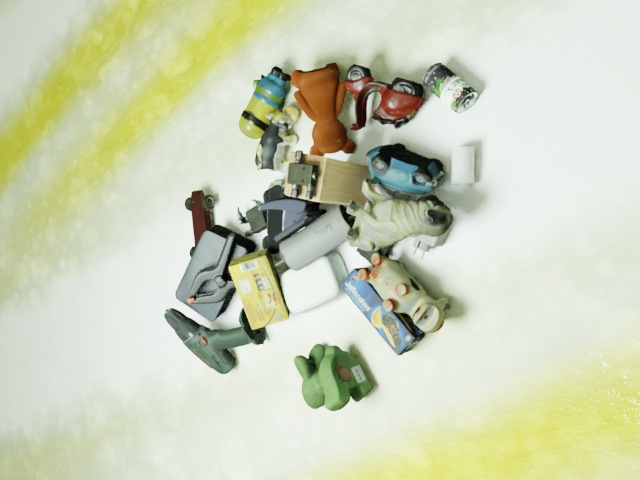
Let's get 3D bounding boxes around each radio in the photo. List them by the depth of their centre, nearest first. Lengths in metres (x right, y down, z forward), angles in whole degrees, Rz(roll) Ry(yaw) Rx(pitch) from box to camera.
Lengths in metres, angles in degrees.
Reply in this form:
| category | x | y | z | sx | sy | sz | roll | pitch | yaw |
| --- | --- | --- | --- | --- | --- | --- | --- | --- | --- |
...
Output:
| category | x | y | z | sx | sy | sz | roll | pitch | yaw |
| --- | --- | --- | --- | --- | --- | --- | --- | --- | --- |
| radio | -0.273 | 0.083 | 1.393 | 0.131 | 0.073 | 0.229 | 29 | 107 | 4 |

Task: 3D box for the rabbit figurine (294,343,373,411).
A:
| category | x | y | z | sx | sy | sz | roll | pitch | yaw |
| --- | --- | --- | --- | --- | --- | --- | --- | --- | --- |
| rabbit figurine | 0.004 | 0.319 | 1.211 | 0.159 | 0.121 | 0.170 | 57 | 133 | 13 |

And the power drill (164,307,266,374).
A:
| category | x | y | z | sx | sy | sz | roll | pitch | yaw |
| --- | --- | --- | --- | --- | --- | --- | --- | --- | --- |
| power drill | -0.256 | 0.233 | 1.356 | 0.207 | 0.086 | 0.231 | -25 | 113 | 16 |

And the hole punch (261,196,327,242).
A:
| category | x | y | z | sx | sy | sz | roll | pitch | yaw |
| --- | --- | --- | --- | --- | --- | --- | --- | --- | --- |
| hole punch | -0.057 | -0.065 | 1.180 | 0.116 | 0.142 | 0.092 | -29 | 87 | 19 |

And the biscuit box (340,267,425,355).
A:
| category | x | y | z | sx | sy | sz | roll | pitch | yaw |
| --- | --- | --- | --- | --- | --- | --- | --- | --- | --- |
| biscuit box | 0.131 | 0.148 | 1.153 | 0.203 | 0.063 | 0.059 | 49 | 114 | 23 |

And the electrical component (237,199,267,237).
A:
| category | x | y | z | sx | sy | sz | roll | pitch | yaw |
| --- | --- | --- | --- | --- | --- | --- | --- | --- | --- |
| electrical component | -0.167 | -0.059 | 1.364 | 0.102 | 0.045 | 0.078 | -22 | 77 | 32 |

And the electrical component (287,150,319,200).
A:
| category | x | y | z | sx | sy | sz | roll | pitch | yaw |
| --- | --- | --- | --- | --- | --- | --- | --- | --- | --- |
| electrical component | -0.032 | -0.126 | 1.035 | 0.063 | 0.021 | 0.094 | 8 | 94 | 34 |

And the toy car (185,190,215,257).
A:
| category | x | y | z | sx | sy | sz | roll | pitch | yaw |
| --- | --- | --- | --- | --- | --- | --- | --- | --- | --- |
| toy car | -0.317 | -0.035 | 1.461 | 0.089 | 0.053 | 0.202 | -4 | 92 | 39 |

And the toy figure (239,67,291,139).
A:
| category | x | y | z | sx | sy | sz | roll | pitch | yaw |
| --- | --- | --- | --- | --- | --- | --- | --- | --- | --- |
| toy figure | -0.138 | -0.334 | 1.316 | 0.082 | 0.089 | 0.180 | 45 | 116 | 34 |

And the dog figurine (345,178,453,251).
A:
| category | x | y | z | sx | sy | sz | roll | pitch | yaw |
| --- | --- | --- | --- | --- | --- | --- | --- | --- | --- |
| dog figurine | 0.159 | -0.021 | 1.067 | 0.191 | 0.172 | 0.121 | 19 | 62 | 19 |

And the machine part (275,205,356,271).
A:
| category | x | y | z | sx | sy | sz | roll | pitch | yaw |
| --- | --- | --- | --- | --- | --- | --- | --- | --- | --- |
| machine part | -0.002 | -0.004 | 1.183 | 0.243 | 0.079 | 0.079 | -32 | 73 | 20 |

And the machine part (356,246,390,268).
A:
| category | x | y | z | sx | sy | sz | roll | pitch | yaw |
| --- | --- | --- | --- | --- | --- | --- | --- | --- | --- |
| machine part | 0.137 | -0.007 | 1.164 | 0.084 | 0.039 | 0.139 | 51 | 118 | 29 |

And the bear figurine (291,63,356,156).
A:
| category | x | y | z | sx | sy | sz | roll | pitch | yaw |
| --- | --- | --- | --- | --- | --- | --- | --- | --- | --- |
| bear figurine | 0.011 | -0.289 | 1.218 | 0.120 | 0.132 | 0.195 | -15 | 115 | 1 |

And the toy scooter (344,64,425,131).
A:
| category | x | y | z | sx | sy | sz | roll | pitch | yaw |
| --- | --- | --- | --- | --- | --- | --- | --- | --- | --- |
| toy scooter | 0.125 | -0.286 | 1.141 | 0.184 | 0.075 | 0.135 | 23 | 108 | 22 |

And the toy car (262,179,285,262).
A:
| category | x | y | z | sx | sy | sz | roll | pitch | yaw |
| --- | --- | --- | --- | --- | --- | --- | --- | --- | --- |
| toy car | -0.099 | -0.047 | 1.313 | 0.074 | 0.056 | 0.201 | 1 | 90 | 40 |

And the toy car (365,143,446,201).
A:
| category | x | y | z | sx | sy | sz | roll | pitch | yaw |
| --- | --- | --- | --- | --- | --- | --- | --- | --- | --- |
| toy car | 0.171 | -0.130 | 1.111 | 0.162 | 0.109 | 0.102 | 25 | 127 | 20 |

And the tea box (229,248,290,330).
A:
| category | x | y | z | sx | sy | sz | roll | pitch | yaw |
| --- | --- | --- | --- | --- | --- | --- | --- | --- | --- |
| tea box | -0.142 | 0.116 | 1.282 | 0.098 | 0.068 | 0.169 | -16 | 105 | 4 |

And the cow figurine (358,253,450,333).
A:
| category | x | y | z | sx | sy | sz | roll | pitch | yaw |
| --- | --- | --- | --- | --- | --- | --- | --- | --- | --- |
| cow figurine | 0.180 | 0.115 | 1.099 | 0.195 | 0.127 | 0.085 | 49 | 115 | 39 |

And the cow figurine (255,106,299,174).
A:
| category | x | y | z | sx | sy | sz | roll | pitch | yaw |
| --- | --- | --- | --- | --- | --- | --- | --- | --- | --- |
| cow figurine | -0.108 | -0.246 | 1.292 | 0.068 | 0.098 | 0.167 | 21 | 102 | 38 |
